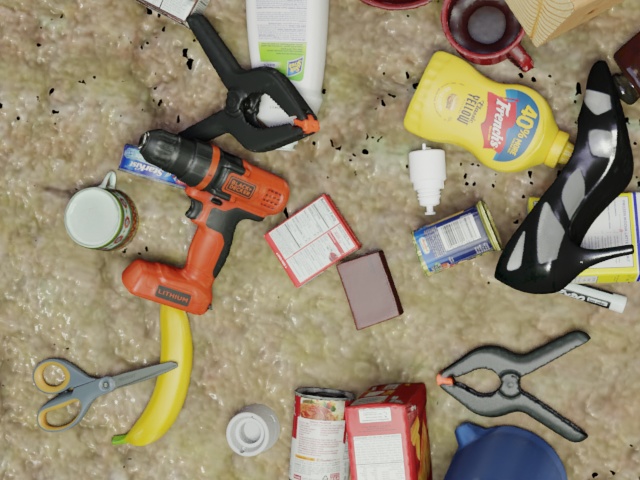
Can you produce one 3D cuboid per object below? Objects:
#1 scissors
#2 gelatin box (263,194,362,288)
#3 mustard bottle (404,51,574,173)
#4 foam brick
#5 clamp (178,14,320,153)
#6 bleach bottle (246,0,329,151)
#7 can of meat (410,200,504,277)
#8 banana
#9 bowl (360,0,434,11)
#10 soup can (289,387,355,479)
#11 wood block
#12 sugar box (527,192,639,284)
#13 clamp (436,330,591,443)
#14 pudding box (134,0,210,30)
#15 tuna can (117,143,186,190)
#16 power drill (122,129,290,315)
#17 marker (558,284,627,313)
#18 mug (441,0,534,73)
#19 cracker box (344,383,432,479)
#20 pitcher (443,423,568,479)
[{"bbox_3d":[-0.263,0.156,1.255,0.202,0.016,0.096,-34,78,18],"label":"scissors"},{"bbox_3d":[-0.008,0.001,1.218,0.089,0.030,0.073,-34,83,9],"label":"gelatin box"},{"bbox_3d":[0.195,-0.127,1.167,0.192,0.058,0.096,25,96,9],"label":"mustard bottle"},{"bbox_3d":[0.057,0.055,1.195,0.053,0.051,0.078,-18,87,9],"label":"foam brick"},{"bbox_3d":[-0.093,-0.145,1.194,0.210,0.036,0.165,29,110,30],"label":"clamp"},{"bbox_3d":[-0.043,-0.228,1.211,0.103,0.068,0.251,4,94,19],"label":"bleach bottle"},{"bbox_3d":[0.148,-0.001,1.154,0.084,0.102,0.057,-22,85,12],"label":"can of meat"},{"bbox_3d":[-0.185,0.162,1.245,0.070,0.037,0.198,21,93,9],"label":"banana"},{"bbox_3d":[0.091,-0.331,1.189,0.162,0.055,0.162,0,90,10],"label":"bowl"},{"bbox_3d":[0.002,0.221,1.195,0.068,0.068,0.102,5,91,10],"label":"soup can"},{"bbox_3d":[0.295,-0.292,1.091,0.205,0.091,0.090,-29,84,-19],"label":"wood block"},{"bbox_3d":[0.313,-0.002,1.143,0.176,0.048,0.093,-1,74,8],"label":"sugar box"},{"bbox_3d":[0.216,0.167,1.171,0.172,0.039,0.120,-7,83,16],"label":"clamp"},{"bbox_3d":[-0.164,-0.316,1.246,0.090,0.039,0.113,29,92,10],"label":"pudding box"},{"bbox_3d":[-0.187,-0.084,1.223,0.086,0.086,0.034,17,91,10],"label":"tuna can"},{"bbox_3d":[-0.147,-0.018,1.185,0.184,0.057,0.188,22,107,-28],"label":"power drill"},{"bbox_3d":[0.274,0.053,1.170,0.121,0.020,0.020,17,93,10],"label":"marker"},{"bbox_3d":[0.188,-0.227,1.157,0.093,0.081,0.117,-45,82,7],"label":"mug"},{"bbox_3d":[0.083,0.268,1.131,0.072,0.164,0.214,-6,88,12],"label":"cracker box"},{"bbox_3d":[0.183,0.282,1.072,0.149,0.242,0.145,11,94,16],"label":"pitcher"}]
